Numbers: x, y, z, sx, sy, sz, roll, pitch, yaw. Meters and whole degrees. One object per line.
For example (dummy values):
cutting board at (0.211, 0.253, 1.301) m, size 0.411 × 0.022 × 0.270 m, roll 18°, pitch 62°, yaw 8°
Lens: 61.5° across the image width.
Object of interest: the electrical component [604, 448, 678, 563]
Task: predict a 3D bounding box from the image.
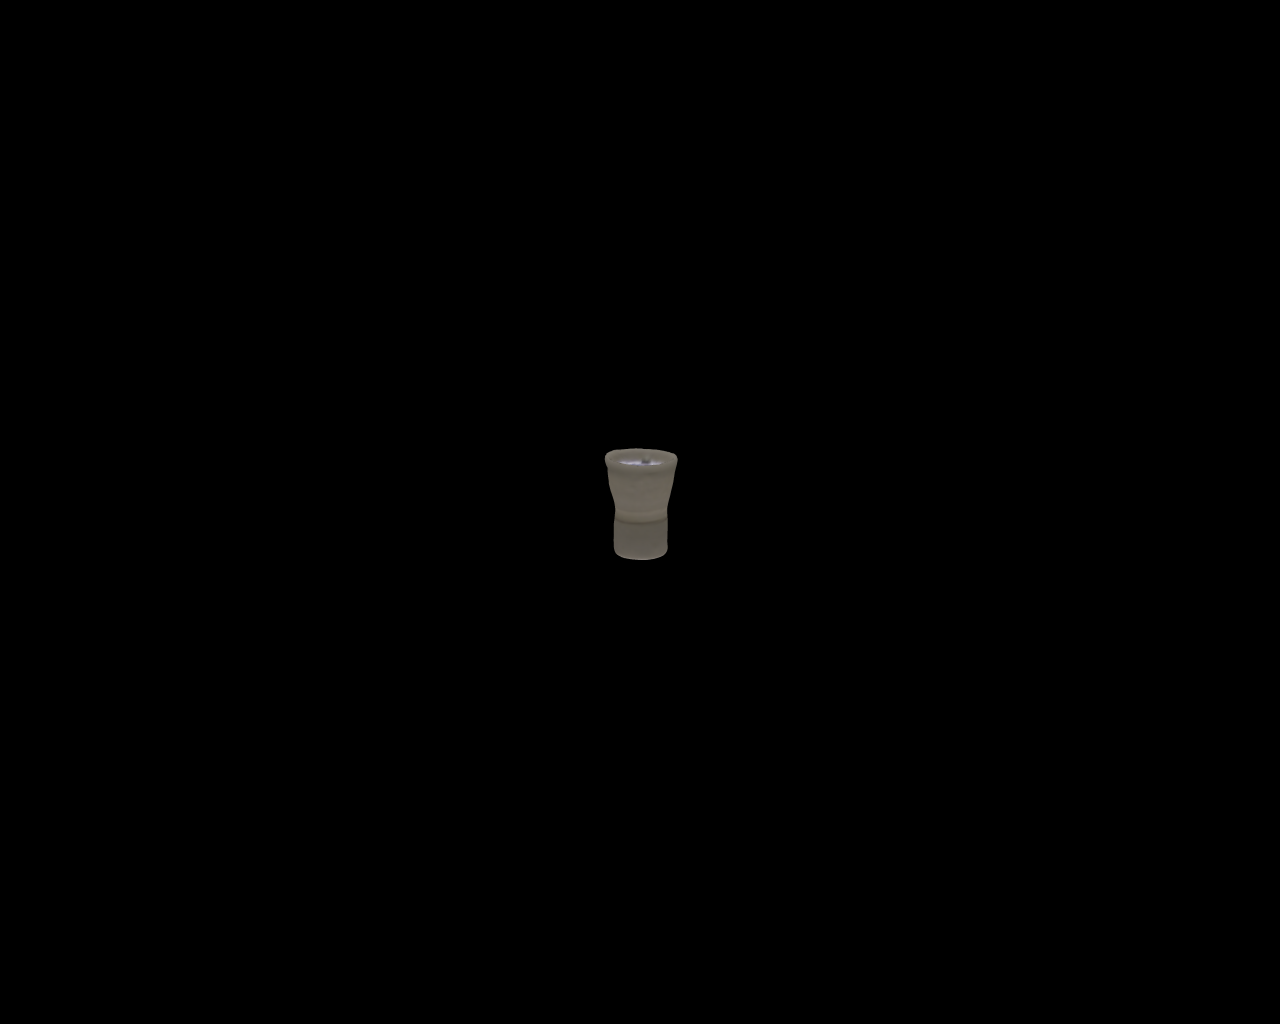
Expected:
electrical component at (0.001, -0.003, 0.650) m, size 0.044 × 0.065 × 0.044 m, roll 0°, pitch 16°, yaw 0°
